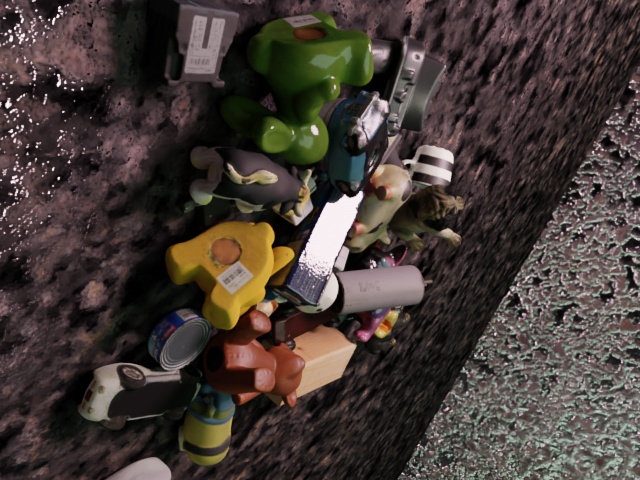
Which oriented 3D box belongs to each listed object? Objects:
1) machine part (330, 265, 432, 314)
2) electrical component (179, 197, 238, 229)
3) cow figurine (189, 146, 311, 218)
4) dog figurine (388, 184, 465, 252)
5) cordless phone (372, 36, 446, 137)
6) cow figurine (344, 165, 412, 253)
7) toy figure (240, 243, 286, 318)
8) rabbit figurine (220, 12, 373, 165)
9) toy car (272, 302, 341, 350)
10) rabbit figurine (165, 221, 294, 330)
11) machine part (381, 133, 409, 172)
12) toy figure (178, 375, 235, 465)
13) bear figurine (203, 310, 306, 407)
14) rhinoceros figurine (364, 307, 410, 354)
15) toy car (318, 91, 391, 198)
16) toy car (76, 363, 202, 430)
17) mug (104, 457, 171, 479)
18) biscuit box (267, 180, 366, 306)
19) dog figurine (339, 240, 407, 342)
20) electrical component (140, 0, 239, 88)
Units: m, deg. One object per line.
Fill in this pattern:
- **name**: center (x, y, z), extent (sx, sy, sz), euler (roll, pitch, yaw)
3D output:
- **machine part**: center (0.101, 0.090, 0.984), extent (0.243, 0.079, 0.079), euler (-3, 126, -24)
- **electrical component**: center (-0.133, -0.046, 0.666), extent (0.094, 0.021, 0.063), euler (-33, 145, -38)
- **cow figurine**: center (-0.062, -0.066, 0.632), extent (0.167, 0.098, 0.068), euler (9, 85, -45)
- **dog figurine**: center (0.175, -0.055, 0.980), extent (0.190, 0.172, 0.121), euler (24, 60, -63)
- **cordless phone**: center (0.080, -0.221, 0.779), extent (0.184, 0.089, 0.146), euler (-10, 130, -39)
- **cow figurine**: center (0.092, -0.051, 0.936), extent (0.127, 0.085, 0.194), euler (-12, 147, -38)
- **toy figure**: center (-0.086, 0.079, 0.837), extent (0.064, 0.058, 0.154), euler (23, 104, -23)
- **rabbit figurine**: center (-0.024, -0.153, 0.619), extent (0.159, 0.121, 0.170), euler (-28, 139, -31)
- **toy car**: center (-0.023, 0.137, 0.995), extent (0.202, 0.053, 0.089), euler (-18, 119, -48)
- **rabbit figurine**: center (-0.119, 0.045, 0.719), extent (0.162, 0.122, 0.173), euler (-50, 167, -31)
- **machine part**: center (0.120, -0.148, 0.942), extent (0.084, 0.039, 0.138), euler (-62, 151, -7)
- **toy figure**: center (-0.176, 0.280, 0.865), extent (0.082, 0.089, 0.180), euler (-3, 121, -50)
- **bear figurine**: center (-0.076, 0.191, 0.818), extent (0.132, 0.120, 0.195), euler (-24, 147, 34)
- **rhinoceros figurine**: center (0.159, 0.195, 1.331), extent (0.112, 0.073, 0.190), euler (-8, 128, -41)
- **toy car**: center (0.033, -0.138, 0.739), extent (0.109, 0.103, 0.161), euler (-58, 163, -20)
- **toy car**: center (-0.236, 0.207, 0.735), extent (0.073, 0.056, 0.201), euler (-64, 153, 1)
- **mug**: center (-0.285, 0.395, 0.829), extent (0.107, 0.081, 0.109), euler (-19, 131, -61)
- **biscuit box**: center (-0.002, -0.002, 0.798), extent (0.062, 0.059, 0.202), euler (37, 65, -24)
- **dog figurine**: center (0.117, 0.093, 1.113), extent (0.191, 0.109, 0.219), euler (-1, 117, -53)
- **electrical component**: center (-0.117, -0.205, 0.499), extent (0.075, 0.048, 0.119), euler (-15, 133, -52)
